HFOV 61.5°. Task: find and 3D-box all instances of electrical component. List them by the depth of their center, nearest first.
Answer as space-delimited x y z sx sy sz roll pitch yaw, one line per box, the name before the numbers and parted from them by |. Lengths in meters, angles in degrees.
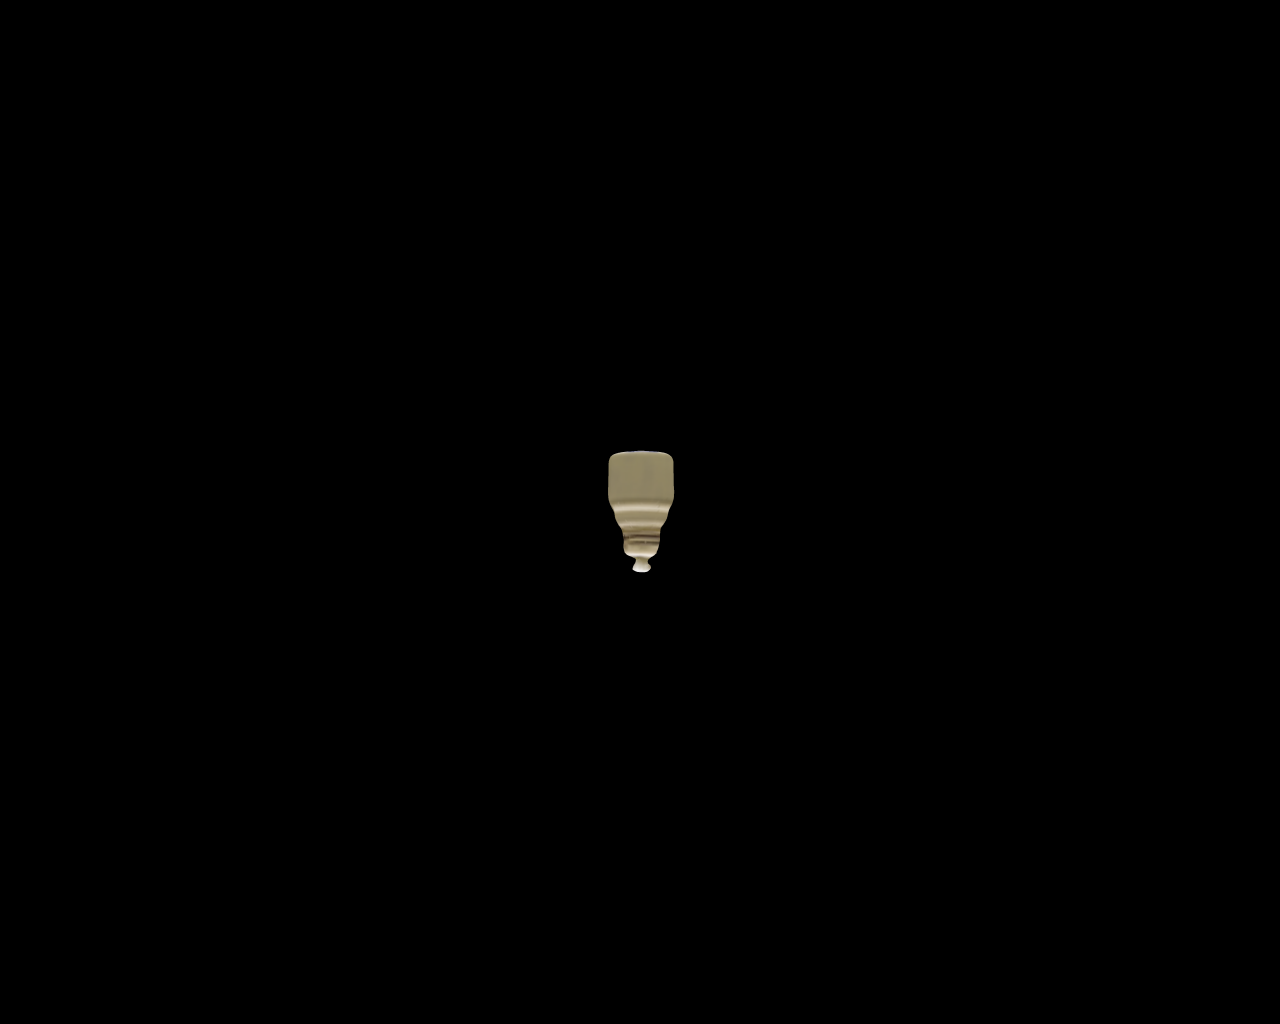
electrical component | 0.001 -0.003 0.650 0.040 0.078 0.040 0 -5 0
